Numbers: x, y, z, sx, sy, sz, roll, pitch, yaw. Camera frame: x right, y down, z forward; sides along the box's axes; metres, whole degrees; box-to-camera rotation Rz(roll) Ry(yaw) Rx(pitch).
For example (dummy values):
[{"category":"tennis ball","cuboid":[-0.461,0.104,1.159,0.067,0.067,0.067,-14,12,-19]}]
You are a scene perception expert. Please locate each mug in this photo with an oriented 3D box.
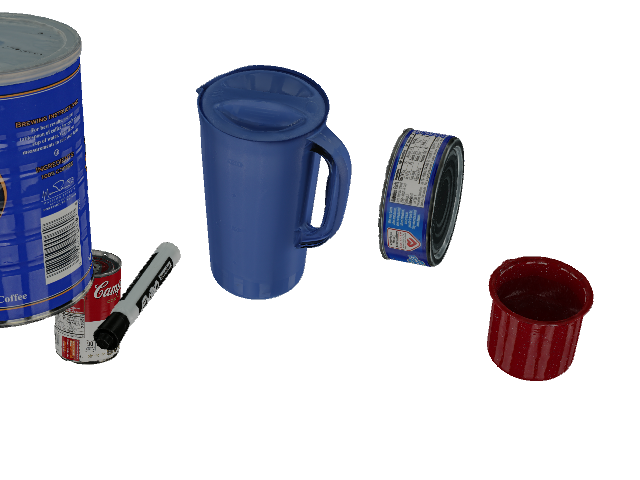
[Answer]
[{"category":"mug","cuboid":[0.193,0.067,0.990,0.093,0.081,0.117,-12,41,-14]}]

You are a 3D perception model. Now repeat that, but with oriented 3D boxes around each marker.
[{"category":"marker","cuboid":[-0.131,0.039,0.764,0.020,0.020,0.121,0,30,18]}]

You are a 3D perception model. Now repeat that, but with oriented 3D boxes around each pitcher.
[{"category":"pitcher","cuboid":[-0.056,-0.050,1.138,0.145,0.243,0.149,-5,43,-10]}]

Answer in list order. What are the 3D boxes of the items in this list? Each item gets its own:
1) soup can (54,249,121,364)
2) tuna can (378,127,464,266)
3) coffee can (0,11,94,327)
[{"category":"soup can","cuboid":[-0.241,0.069,1.107,0.068,0.102,0.068,4,21,-2]},{"category":"tuna can","cuboid":[0.065,-0.027,0.680,0.034,0.086,0.086,11,3,18]},{"category":"coffee can","cuboid":[-0.175,-0.039,0.568,0.103,0.140,0.103,2,28,-1]}]
